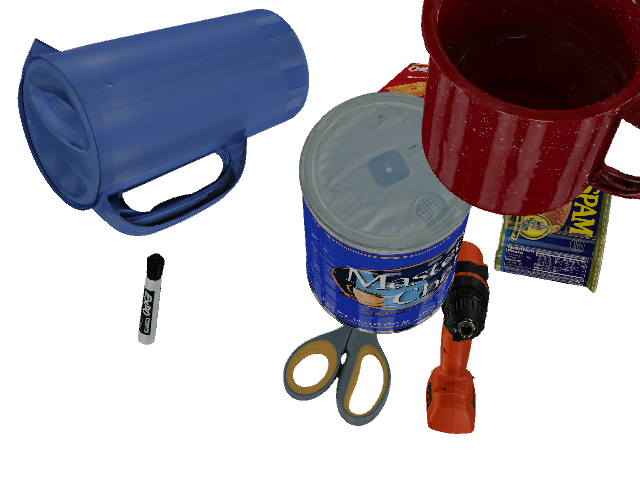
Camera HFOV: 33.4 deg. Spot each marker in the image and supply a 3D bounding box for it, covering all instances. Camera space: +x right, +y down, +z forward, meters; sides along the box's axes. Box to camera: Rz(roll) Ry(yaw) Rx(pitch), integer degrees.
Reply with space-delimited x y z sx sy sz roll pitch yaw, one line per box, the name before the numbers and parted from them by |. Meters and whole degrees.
marker | -0.183 0.063 1.154 0.020 0.121 0.020 9 37 -7

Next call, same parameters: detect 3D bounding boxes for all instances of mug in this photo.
mug | 0.095 -0.057 0.439 0.117 0.093 0.081 33 -25 18

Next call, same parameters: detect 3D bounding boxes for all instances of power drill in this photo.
power drill | 0.152 0.114 1.168 0.057 0.188 0.184 7 24 6

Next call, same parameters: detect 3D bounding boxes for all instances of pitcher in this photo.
pitcher | -0.126 -0.116 0.940 0.242 0.149 0.145 -24 37 -34

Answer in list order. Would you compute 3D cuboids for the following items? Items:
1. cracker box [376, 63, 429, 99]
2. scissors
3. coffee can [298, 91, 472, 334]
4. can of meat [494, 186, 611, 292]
cracker box | 0.086 -0.066 1.044 0.072 0.164 0.213 9 28 23
scissors | 0.023 0.064 0.895 0.096 0.201 0.016 1 -39 6
coffee can | 0.040 -0.013 0.667 0.103 0.103 0.140 0 -24 1
can of meat | 0.195 -0.011 0.893 0.084 0.057 0.102 10 44 13
